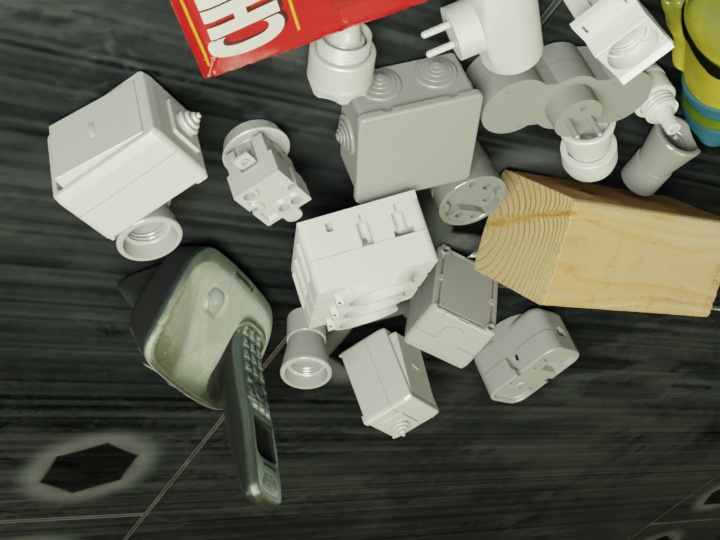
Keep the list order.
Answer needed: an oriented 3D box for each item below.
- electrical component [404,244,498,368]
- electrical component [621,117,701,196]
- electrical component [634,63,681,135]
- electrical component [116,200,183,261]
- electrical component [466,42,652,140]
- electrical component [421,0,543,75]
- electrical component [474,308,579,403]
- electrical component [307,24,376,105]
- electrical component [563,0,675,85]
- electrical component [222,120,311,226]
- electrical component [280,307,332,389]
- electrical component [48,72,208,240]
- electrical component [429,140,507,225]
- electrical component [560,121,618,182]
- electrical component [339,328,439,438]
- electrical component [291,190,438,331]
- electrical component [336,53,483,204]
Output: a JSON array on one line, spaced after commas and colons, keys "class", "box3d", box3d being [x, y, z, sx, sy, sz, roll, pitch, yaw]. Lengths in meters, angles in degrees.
[{"class": "electrical component", "box3d": [0.079, 0.029, 0.937, 0.062, 0.096, 0.061, 26, 130, -13]}, {"class": "electrical component", "box3d": [0.250, -0.093, 0.903, 0.044, 0.044, 0.065, -3, 148, -27]}, {"class": "electrical component", "box3d": [0.224, -0.128, 0.817, 0.035, 0.061, 0.035, -15, 147, -10]}, {"class": "electrical component", "box3d": [-0.149, -0.041, 0.732, 0.045, 0.055, 0.045, -16, 147, -11]}, {"class": "electrical component", "box3d": [0.149, -0.121, 0.772, 0.138, 0.073, 0.052, -8, 145, -20]}, {"class": "electrical component", "box3d": [0.078, -0.161, 0.701, 0.079, 0.043, 0.077, -23, 147, 1]}, {"class": "electrical component", "box3d": [0.166, 0.084, 1.090, 0.054, 0.059, 0.095, 16, 132, -43]}, {"class": "electrical component", "box3d": [-0.011, -0.139, 0.681, 0.043, 0.043, 0.062, -11, 144, -16]}, {"class": "electrical component", "box3d": [0.173, -0.168, 0.727, 0.042, 0.063, 0.081, -36, 145, 23]}, {"class": "electrical component", "box3d": [-0.067, -0.069, 0.737, 0.048, 0.055, 0.066, -31, 146, 14]}, {"class": "electrical component", "box3d": [-0.047, 0.065, 0.933, 0.044, 0.065, 0.044, -1, 137, -1]}, {"class": "electrical component", "box3d": [-0.144, -0.077, 0.673, 0.096, 0.061, 0.061, -31, 139, 15]}, {"class": "electrical component", "box3d": [0.079, -0.070, 0.829, 0.055, 0.047, 0.055, -15, 147, -10]}, {"class": "electrical component", "box3d": [0.179, -0.101, 0.845, 0.045, 0.045, 0.055, -23, 147, 2]}, {"class": "electrical component", "box3d": [0.033, 0.111, 1.018, 0.061, 0.096, 0.062, -33, 145, 16]}, {"class": "electrical component", "box3d": [0.000, 0.000, 0.822, 0.089, 0.061, 0.150, -16, 170, -9]}, {"class": "electrical component", "box3d": [0.033, -0.100, 0.757, 0.100, 0.048, 0.099, -14, 146, -12]}]
